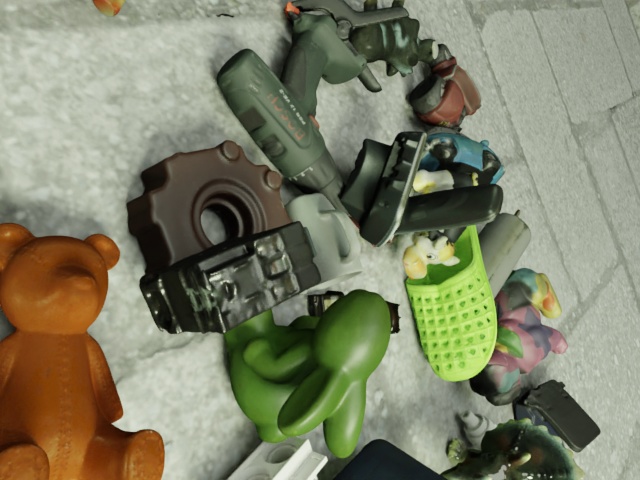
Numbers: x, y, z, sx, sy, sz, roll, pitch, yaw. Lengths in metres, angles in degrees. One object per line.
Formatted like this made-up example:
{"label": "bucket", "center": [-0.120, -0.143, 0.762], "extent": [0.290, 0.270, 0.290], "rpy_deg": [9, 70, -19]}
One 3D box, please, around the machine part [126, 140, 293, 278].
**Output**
{"label": "machine part", "center": [-0.104, -0.014, 0.553], "extent": [0.179, 0.056, 0.179], "rpy_deg": [13, 70, -39]}

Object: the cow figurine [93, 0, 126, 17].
{"label": "cow figurine", "center": [-0.240, -0.325, 0.503], "extent": [0.194, 0.085, 0.127], "rpy_deg": [35, 62, -28]}

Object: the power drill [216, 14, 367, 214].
{"label": "power drill", "center": [-0.012, -0.167, 0.678], "extent": [0.231, 0.086, 0.207], "rpy_deg": [43, 59, -28]}

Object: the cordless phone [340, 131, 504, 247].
{"label": "cordless phone", "center": [0.130, -0.070, 0.641], "extent": [0.088, 0.184, 0.146], "rpy_deg": [48, 52, -37]}

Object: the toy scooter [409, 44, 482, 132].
{"label": "toy scooter", "center": [0.222, -0.240, 0.916], "extent": [0.135, 0.075, 0.184], "rpy_deg": [44, 47, -26]}

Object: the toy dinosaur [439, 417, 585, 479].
{"label": "toy dinosaur", "center": [0.286, 0.377, 0.703], "extent": [0.404, 0.192, 0.131], "rpy_deg": [51, 51, -18]}

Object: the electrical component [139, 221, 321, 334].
{"label": "electrical component", "center": [-0.068, 0.029, 0.459], "extent": [0.134, 0.115, 0.058], "rpy_deg": [-26, 101, -42]}

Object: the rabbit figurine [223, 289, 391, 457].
{"label": "rabbit figurine", "center": [-0.008, 0.112, 0.503], "extent": [0.121, 0.170, 0.159], "rpy_deg": [31, 41, -30]}

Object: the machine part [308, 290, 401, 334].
{"label": "machine part", "center": [0.045, 0.099, 0.671], "extent": [0.139, 0.039, 0.084], "rpy_deg": [0, 69, -41]}

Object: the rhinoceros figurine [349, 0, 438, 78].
{"label": "rhinoceros figurine", "center": [0.115, -0.309, 0.835], "extent": [0.190, 0.073, 0.112], "rpy_deg": [-15, 86, -44]}

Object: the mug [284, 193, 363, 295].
{"label": "mug", "center": [-0.001, -0.002, 0.616], "extent": [0.081, 0.109, 0.107], "rpy_deg": [-16, 77, -30]}

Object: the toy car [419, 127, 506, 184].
{"label": "toy car", "center": [0.202, -0.126, 0.852], "extent": [0.161, 0.109, 0.103], "rpy_deg": [14, 44, -27]}

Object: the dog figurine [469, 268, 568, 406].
{"label": "dog figurine", "center": [0.281, 0.145, 0.831], "extent": [0.219, 0.108, 0.191], "rpy_deg": [-6, 83, -41]}

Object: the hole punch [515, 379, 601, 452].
{"label": "hole punch", "center": [0.384, 0.306, 0.902], "extent": [0.142, 0.092, 0.116], "rpy_deg": [-6, 52, -42]}

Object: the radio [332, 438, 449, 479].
{"label": "radio", "center": [0.051, 0.295, 0.518], "extent": [0.229, 0.131, 0.073], "rpy_deg": [-13, 126, -59]}

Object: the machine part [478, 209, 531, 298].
{"label": "machine part", "center": [0.269, 0.035, 0.856], "extent": [0.243, 0.079, 0.079], "rpy_deg": [-47, 110, -32]}

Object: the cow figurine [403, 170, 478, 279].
{"label": "cow figurine", "center": [0.169, -0.021, 0.741], "extent": [0.068, 0.098, 0.167], "rpy_deg": [50, 47, -48]}

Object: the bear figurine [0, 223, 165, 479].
{"label": "bear figurine", "center": [-0.189, 0.081, 0.399], "extent": [0.120, 0.132, 0.196], "rpy_deg": [16, 73, -45]}
